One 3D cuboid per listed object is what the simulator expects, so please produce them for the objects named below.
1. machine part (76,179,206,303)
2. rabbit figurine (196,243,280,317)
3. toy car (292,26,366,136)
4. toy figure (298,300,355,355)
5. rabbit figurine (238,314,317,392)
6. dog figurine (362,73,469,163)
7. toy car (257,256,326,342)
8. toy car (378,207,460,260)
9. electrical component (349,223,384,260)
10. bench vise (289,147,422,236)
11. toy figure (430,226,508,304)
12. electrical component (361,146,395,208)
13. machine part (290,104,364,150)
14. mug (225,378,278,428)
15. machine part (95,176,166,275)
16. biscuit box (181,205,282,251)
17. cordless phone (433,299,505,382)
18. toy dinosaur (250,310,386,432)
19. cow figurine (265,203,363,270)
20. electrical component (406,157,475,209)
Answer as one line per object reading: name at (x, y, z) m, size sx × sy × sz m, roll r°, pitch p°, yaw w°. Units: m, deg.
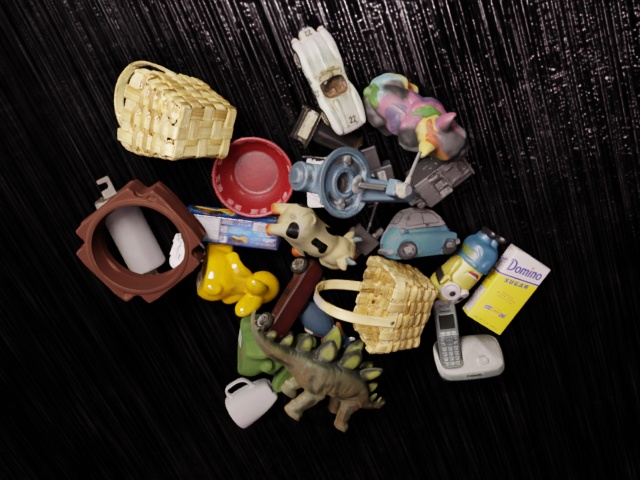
machine part at (-0.338, 0.004, 1.026) m, size 0.201 × 0.087 × 0.201 m, roll -37°, pitch 106°, yaw 8°
rabbit figurine at (-0.158, 0.084, 1.111) m, size 0.173 × 0.162 × 0.121 m, roll 18°, pitch 98°, yaw -25°
toy car at (0.017, -0.291, 0.986) m, size 0.073 × 0.056 × 0.201 m, roll -28°, pitch 102°, yaw -9°
toy figure at (0.016, 0.195, 1.187) m, size 0.064 × 0.058 × 0.154 m, roll -35°, pitch 112°, yaw 23°
rabbit figurine at (-0.091, 0.256, 1.184) m, size 0.170 × 0.121 × 0.158 m, roll 1°, pitch 115°, yaw -16°
dog figurine at (0.168, -0.211, 0.946) m, size 0.191 × 0.219 × 0.108 m, roll 34°, pitch 104°, yaw -12°
toy car at (-0.061, 0.128, 1.119) m, size 0.089 × 0.053 × 0.202 m, roll 46°, pitch 70°, yaw -43°
toy car at (0.196, -0.016, 1.083) m, size 0.162 × 0.109 × 0.102 m, roll -8°, pitch 93°, yaw -6°
electrical component at (0.088, -0.003, 1.129) m, size 0.094 × 0.021 × 0.063 m, roll -42°, pitch 104°, yaw 15°
bench vise at (0.076, -0.089, 0.926) m, size 0.223 × 0.241 × 0.128 m, roll 21°, pitch 84°, yaw -41°
toy figure at (0.305, 0.053, 1.118) m, size 0.082 × 0.089 × 0.180 m, roll 35°, pitch 99°, yaw -7°
electrical component at (0.109, -0.129, 1.067) m, size 0.075 × 0.048 × 0.119 m, roll -21°, pitch 109°, yaw 8°
machine part at (0.016, -0.204, 1.047) m, size 0.139 × 0.039 × 0.084 m, roll 22°, pitch 101°, yaw -6°
mug at (-0.160, 0.361, 1.245) m, size 0.107 × 0.081 × 0.109 m, roll -33°, pitch 102°, yaw 0°
machine part at (-0.387, -0.017, 1.101) m, size 0.079 × 0.079 × 0.243 m, roll -20°, pitch 108°, yaw 8°
biscuit box at (-0.178, -0.026, 1.102) m, size 0.203 × 0.063 × 0.059 m, roll 7°, pitch 110°, yaw -2°
cordless phone at (0.321, 0.213, 1.186) m, size 0.147 × 0.089 × 0.184 m, roll -7°, pitch 92°, yaw 4°
toy dinosaur at (0.004, 0.278, 1.134) m, size 0.471 × 0.105 × 0.198 m, roll 30°, pitch 102°, yaw -38°
cow figurine at (-0.002, -0.003, 1.059) m, size 0.127 × 0.085 × 0.194 m, roll 0°, pitch 151°, yaw 37°
electrical component at (0.219, -0.120, 1.034) m, size 0.134 × 0.115 × 0.058 m, roll -38°, pitch 104°, yaw 12°
